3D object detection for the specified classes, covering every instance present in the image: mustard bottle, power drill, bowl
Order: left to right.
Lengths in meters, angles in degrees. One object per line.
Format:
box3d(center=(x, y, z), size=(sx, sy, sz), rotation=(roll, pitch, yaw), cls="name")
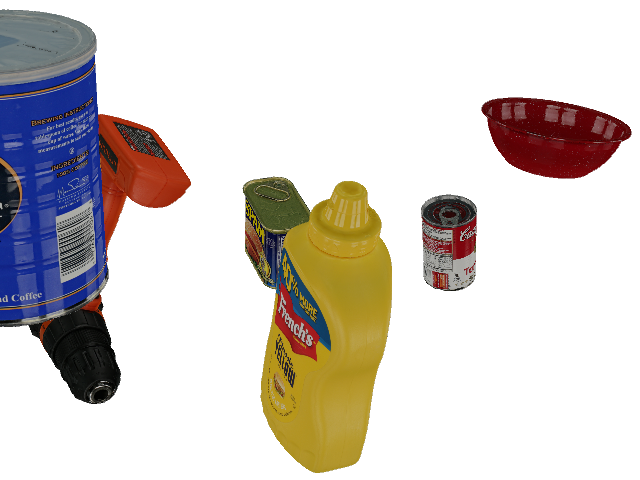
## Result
box3d(center=(-0.172, 0.010, 0.839), size=(0.057, 0.188, 0.185), rotation=(14, 25, -40), cls="power drill")
box3d(center=(0.005, 0.046, 0.645), size=(0.058, 0.192, 0.096), rotation=(-8, 42, -21), cls="mustard bottle")
box3d(center=(0.251, -0.108, 1.162), size=(0.162, 0.055, 0.162), rotation=(6, 23, -3), cls="bowl")

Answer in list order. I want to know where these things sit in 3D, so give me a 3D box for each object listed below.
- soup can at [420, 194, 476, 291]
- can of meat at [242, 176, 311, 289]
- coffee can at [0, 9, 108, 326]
box3d(center=(0.159, 0.004, 1.325), size=(0.068, 0.102, 0.068), rotation=(-4, 35, 2), cls="soup can")
box3d(center=(-0.048, -0.007, 1.166), size=(0.057, 0.084, 0.102), rotation=(-10, 38, -18), cls="can of meat")
box3d(center=(-0.167, -0.040, 0.567), size=(0.103, 0.140, 0.103), rotation=(2, 28, -1), cls="coffee can")
